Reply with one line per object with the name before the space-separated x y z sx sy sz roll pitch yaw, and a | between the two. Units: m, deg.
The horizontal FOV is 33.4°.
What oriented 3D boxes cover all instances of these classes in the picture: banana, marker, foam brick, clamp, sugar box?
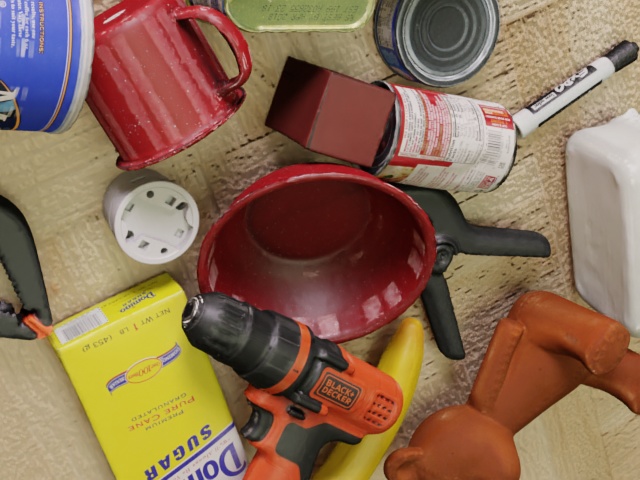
banana | 0.030 0.152 0.816 0.198 0.037 0.069 -56 153 -5
marker | 0.196 -0.117 0.819 0.121 0.020 0.020 -34 118 -10
foam brick | 0.006 -0.086 0.709 0.051 0.078 0.053 15 101 -27
clamp | 0.096 0.002 0.802 0.120 0.039 0.171 -46 120 -4
clamp | -0.238 -0.017 0.645 0.209 0.036 0.164 38 90 -26
sugar box | -0.113 0.121 0.745 0.093 0.048 0.176 -26 115 -15

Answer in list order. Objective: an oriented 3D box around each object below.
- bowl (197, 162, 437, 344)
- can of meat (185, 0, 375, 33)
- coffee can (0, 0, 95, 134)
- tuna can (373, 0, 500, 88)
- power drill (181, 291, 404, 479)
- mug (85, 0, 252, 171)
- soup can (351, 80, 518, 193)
bowl | -0.005 0.001 0.727 0.162 0.055 0.162 -5 134 -6
can of meat | -0.026 -0.160 0.665 0.102 0.084 0.057 -6 110 -22
coffee can | -0.204 -0.110 0.563 0.140 0.103 0.103 -1 108 -33
tuna can | 0.083 -0.150 0.747 0.086 0.034 0.086 -8 111 -22
power drill | -0.051 0.141 0.723 0.184 0.057 0.188 30 94 -30
mug | -0.094 -0.104 0.641 0.081 0.117 0.093 60 37 -23
soup can | 0.080 -0.071 0.753 0.102 0.069 0.068 6 105 -26
